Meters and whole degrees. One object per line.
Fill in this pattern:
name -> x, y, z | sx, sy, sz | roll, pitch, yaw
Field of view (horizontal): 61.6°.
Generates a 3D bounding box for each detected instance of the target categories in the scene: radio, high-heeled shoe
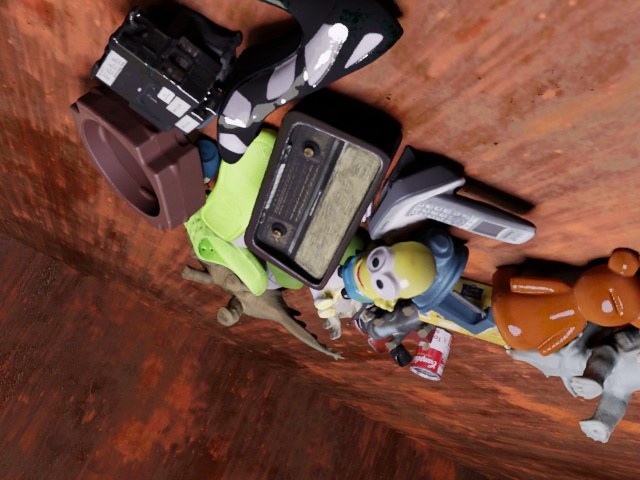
radio -> -0.004, -0.056, 0.664 | 0.131, 0.073, 0.229 | 29, 128, 5
high-heeled shoe -> -0.022, -0.150, 0.547 | 0.145, 0.086, 0.248 | 16, 144, -7

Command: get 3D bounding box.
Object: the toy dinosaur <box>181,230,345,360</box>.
toy dinosaur -> -0.145, 0.115, 1.179 | 0.472, 0.105, 0.198 | 41, -159, 28

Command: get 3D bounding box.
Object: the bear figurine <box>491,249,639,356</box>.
bear figurine -> 0.339, 0.078, 0.731 | 0.196, 0.132, 0.120 | -27, 93, 28

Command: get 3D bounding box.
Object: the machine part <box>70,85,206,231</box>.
machine part -> -0.269, -0.126, 0.814 | 0.202, 0.087, 0.200 | 38, 150, 20

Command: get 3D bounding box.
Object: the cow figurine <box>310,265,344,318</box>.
cow figurine -> 0.058, 0.064, 0.973 | 0.167, 0.098, 0.068 | -24, 148, 2

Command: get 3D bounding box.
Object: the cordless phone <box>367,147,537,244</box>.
cordless phone -> 0.164, -0.029, 0.681 | 0.184, 0.089, 0.146 | 20, 158, -1

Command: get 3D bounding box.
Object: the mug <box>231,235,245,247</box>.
mug -> -0.131, -0.050, 0.950 | 0.109, 0.081, 0.107 | 33, 146, -11

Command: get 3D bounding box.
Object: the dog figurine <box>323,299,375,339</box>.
dog figurine -> 0.019, 0.080, 1.097 | 0.190, 0.121, 0.172 | 60, 175, -9

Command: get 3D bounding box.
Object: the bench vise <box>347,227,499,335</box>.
bench vise -> 0.174, 0.079, 0.830 | 0.240, 0.129, 0.223 | 34, 138, -3

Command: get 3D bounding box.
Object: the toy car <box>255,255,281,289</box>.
toy car -> -0.100, 0.046, 1.095 | 0.109, 0.103, 0.161 | -1, 149, 45

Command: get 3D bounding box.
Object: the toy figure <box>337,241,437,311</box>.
toy figure -> 0.084, 0.043, 0.728 | 0.082, 0.089, 0.180 | 58, 160, -1

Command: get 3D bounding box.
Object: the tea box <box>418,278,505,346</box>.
tea box -> 0.259, 0.118, 0.928 | 0.170, 0.068, 0.098 | 15, 157, 20

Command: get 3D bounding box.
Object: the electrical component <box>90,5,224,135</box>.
electrical component -> -0.173, -0.177, 0.594 | 0.134, 0.058, 0.115 | 35, 157, -27

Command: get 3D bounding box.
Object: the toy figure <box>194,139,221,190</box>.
toy figure -> -0.201, -0.113, 0.887 | 0.058, 0.064, 0.154 | 20, 159, -14

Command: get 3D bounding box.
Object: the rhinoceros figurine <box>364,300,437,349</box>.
rhinoceros figurine -> 0.157, 0.155, 1.073 | 0.190, 0.112, 0.073 | -29, 100, 46

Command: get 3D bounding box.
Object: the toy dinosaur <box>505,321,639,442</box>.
toy dinosaur -> 0.449, 0.148, 0.716 | 0.131, 0.192, 0.405 | 52, 137, -6

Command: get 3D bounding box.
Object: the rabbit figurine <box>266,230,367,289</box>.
rabbit figurine -> -0.002, -0.003, 0.911 | 0.170, 0.121, 0.158 | 0, 146, 11

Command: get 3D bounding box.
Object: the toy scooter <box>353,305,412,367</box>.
toy scooter -> 0.134, 0.204, 1.232 | 0.183, 0.075, 0.135 | 50, -179, -9

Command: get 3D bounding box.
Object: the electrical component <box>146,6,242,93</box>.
electrical component -> -0.150, -0.221, 0.612 | 0.119, 0.048, 0.075 | 24, 158, -3
